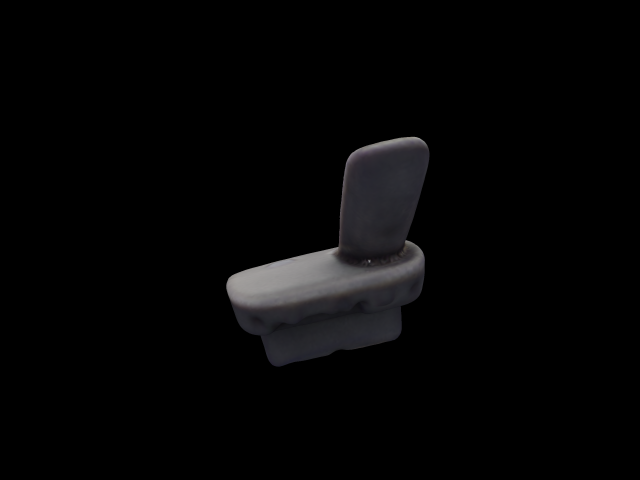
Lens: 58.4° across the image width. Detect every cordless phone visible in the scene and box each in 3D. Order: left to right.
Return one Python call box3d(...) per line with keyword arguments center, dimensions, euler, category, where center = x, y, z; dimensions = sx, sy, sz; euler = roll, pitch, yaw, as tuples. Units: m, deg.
box3d(center=(0.004, 0.001, 0.400), dimensions=(0.148, 0.185, 0.094), euler=(-15, 54, -11), category="cordless phone")
